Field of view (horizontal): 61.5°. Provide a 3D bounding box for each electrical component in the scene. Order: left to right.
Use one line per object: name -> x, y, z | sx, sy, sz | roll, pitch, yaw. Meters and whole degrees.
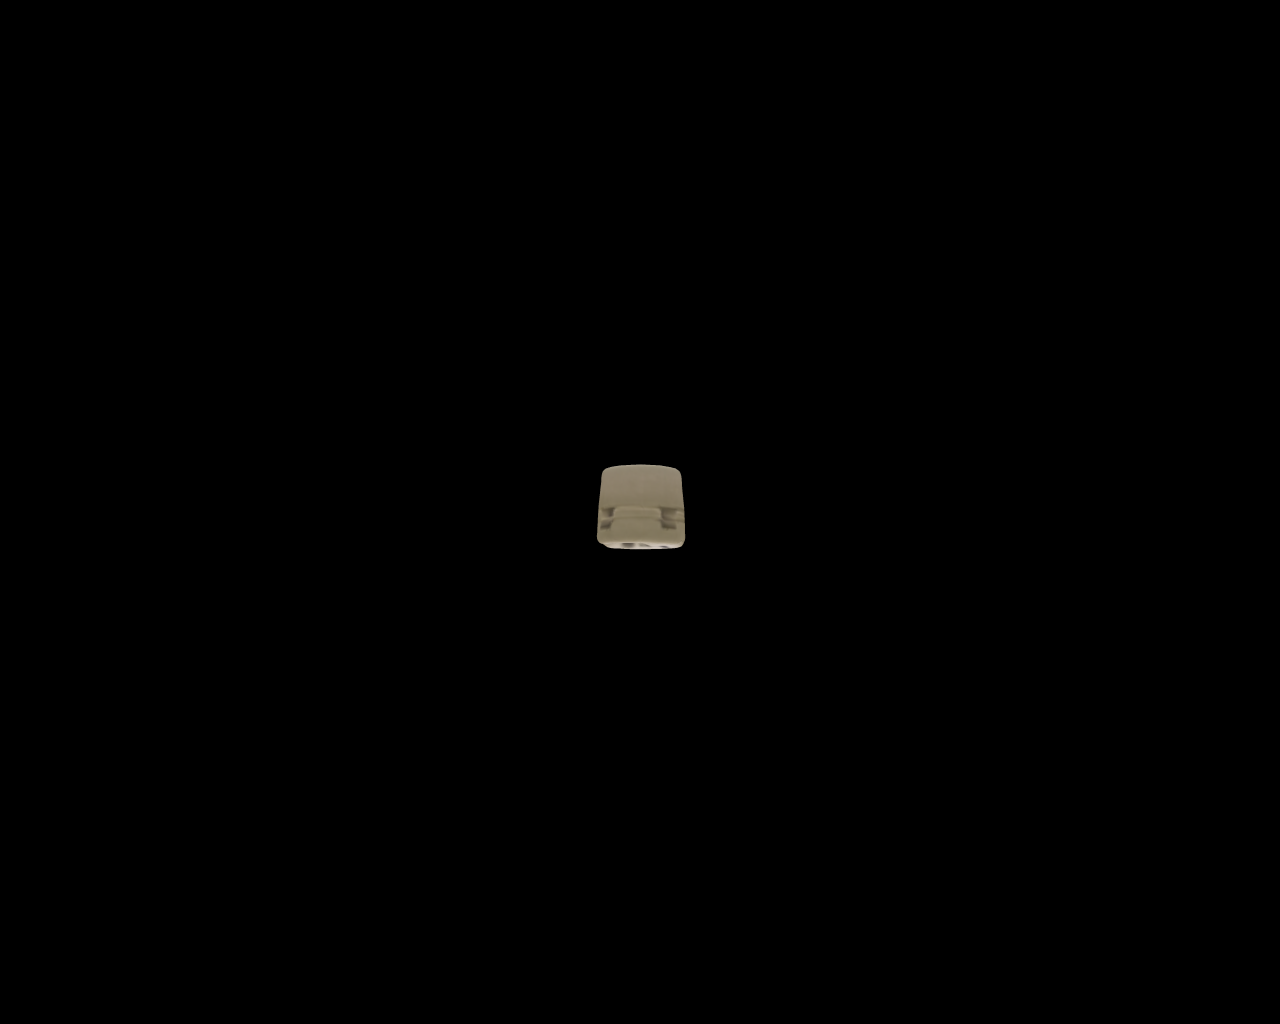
electrical component -> 0.001, -0.003, 0.650 | 0.055, 0.047, 0.055 | 0, -7, 0
